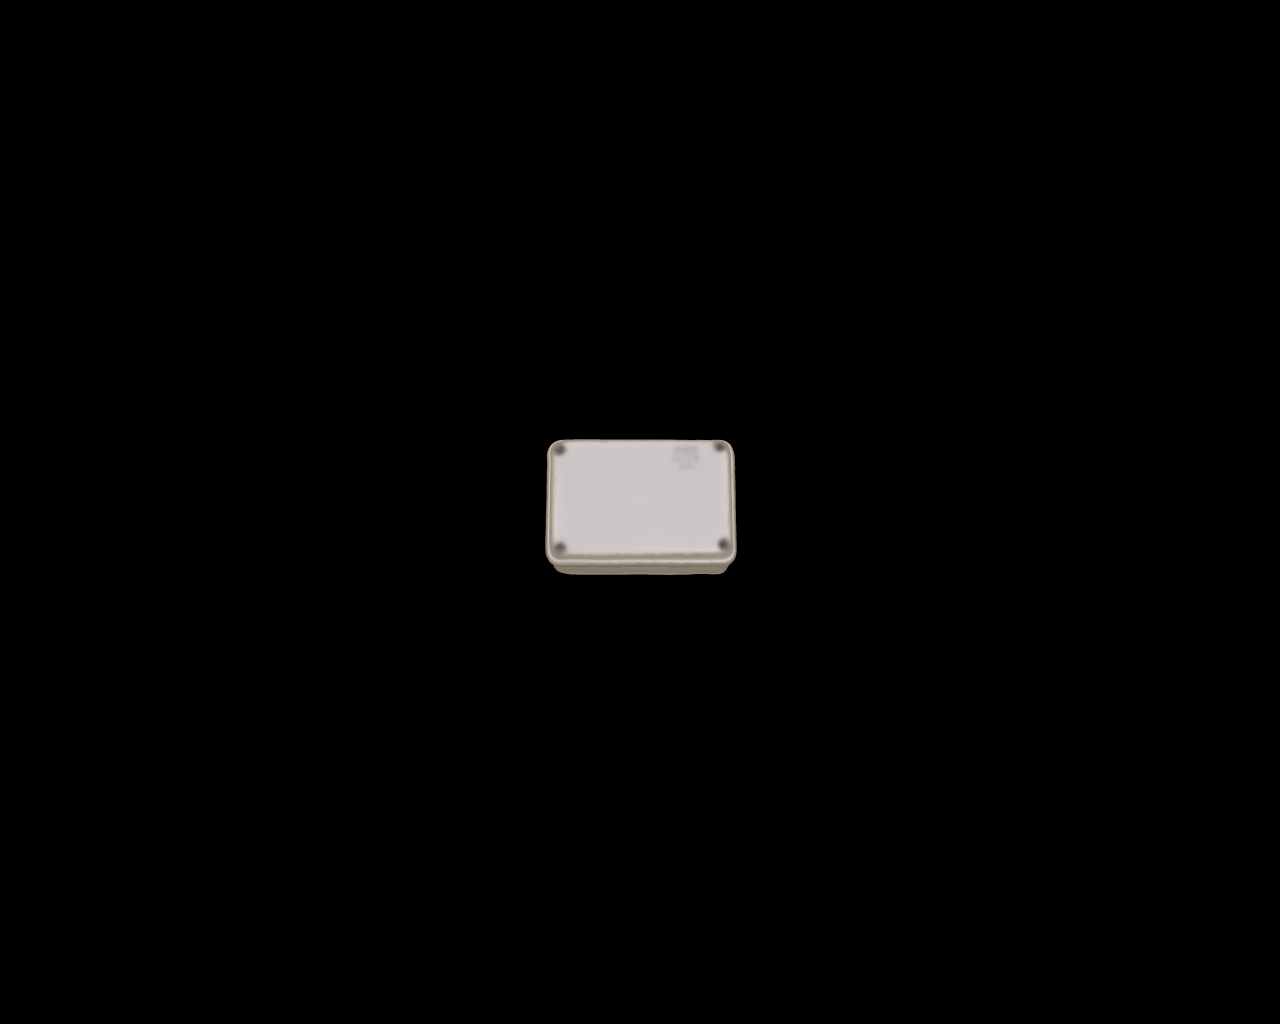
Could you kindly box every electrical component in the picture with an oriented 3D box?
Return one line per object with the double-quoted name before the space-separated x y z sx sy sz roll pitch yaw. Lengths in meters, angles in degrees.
"electrical component" 0.001 -0.003 0.650 0.113 0.078 0.057 0 -13 0
